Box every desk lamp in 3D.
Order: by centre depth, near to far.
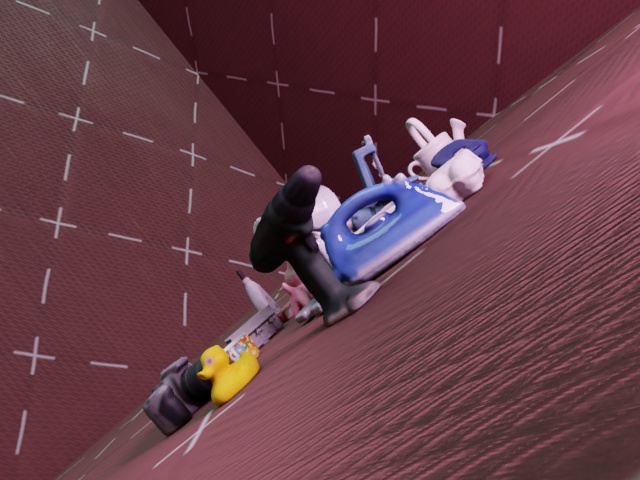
[{"bbox_3d":[-0.019,0.015,1.122,0.204,0.213,0.117,-40,2,-40],"label":"desk lamp"}]

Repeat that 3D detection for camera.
[{"bbox_3d":[-0.254,0.279,1.102,0.136,0.101,0.143,-38,2,30],"label":"camera"}]

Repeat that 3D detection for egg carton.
[{"bbox_3d":[0.257,-0.114,1.074,0.107,0.069,0.150,-38,1,22],"label":"egg carton"}]

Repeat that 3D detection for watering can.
[{"bbox_3d":[0.283,-0.224,1.402,0.173,0.194,0.101,-40,2,-21],"label":"watering can"}]

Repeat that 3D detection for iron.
[{"bbox_3d":[0.104,-0.035,0.988,0.258,0.141,0.119,-39,1,22],"label":"iron"}]

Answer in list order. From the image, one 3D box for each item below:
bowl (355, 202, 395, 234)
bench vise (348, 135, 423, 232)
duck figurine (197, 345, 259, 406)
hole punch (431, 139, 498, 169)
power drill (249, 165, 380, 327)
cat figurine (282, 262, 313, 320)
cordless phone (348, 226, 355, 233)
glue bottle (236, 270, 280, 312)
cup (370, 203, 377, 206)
[{"bbox_3d":[0.139,-0.023,1.125,0.167,0.075,0.167,-39,1,1],"label":"bowl"},{"bbox_3d":[0.124,-0.108,1.270,0.207,0.220,0.121,-39,2,-2],"label":"bench vise"},{"bbox_3d":[-0.161,0.217,0.972,0.105,0.086,0.077,-40,2,-42],"label":"duck figurine"},{"bbox_3d":[0.317,-0.182,1.267,0.109,0.091,0.101,-39,1,-19],"label":"hole punch"},{"bbox_3d":[-0.011,0.019,0.864,0.076,0.208,0.229,-40,2,-43],"label":"power drill"},{"bbox_3d":[-0.046,0.096,1.241,0.067,0.118,0.128,-38,2,25],"label":"cat figurine"},{"bbox_3d":[0.012,0.005,1.290,0.147,0.185,0.094,-39,2,18],"label":"cordless phone"},{"bbox_3d":[-0.158,0.145,1.477,0.037,0.173,0.078,-39,2,8],"label":"glue bottle"},{"bbox_3d":[0.132,-0.041,1.510,0.091,0.095,0.118,-38,1,21],"label":"cup"}]
